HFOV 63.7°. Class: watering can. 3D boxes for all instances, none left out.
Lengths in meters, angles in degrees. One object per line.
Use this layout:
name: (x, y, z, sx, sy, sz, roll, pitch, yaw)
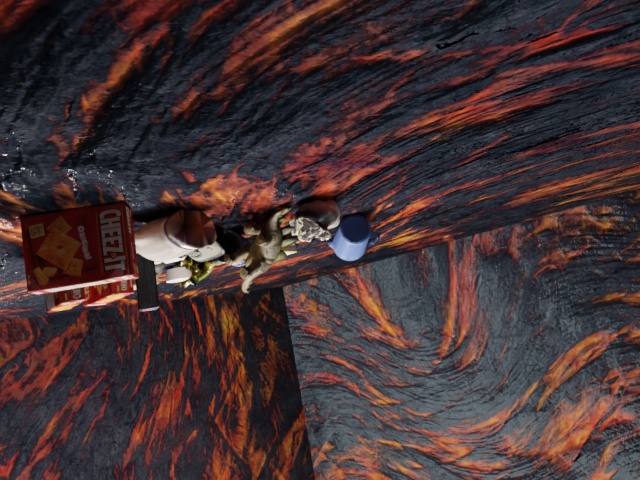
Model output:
watering can: (-0.411, -0.005, 1.280, 0.222, 0.105, 0.348, -18, 169, 33)

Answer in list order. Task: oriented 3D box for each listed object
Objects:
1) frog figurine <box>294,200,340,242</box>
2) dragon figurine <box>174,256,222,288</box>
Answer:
frog figurine: (0.004, -0.074, 1.464, 0.135, 0.122, 0.163, -32, -166, 43)
dragon figurine: (-0.401, 0.075, 1.952, 0.407, 0.122, 0.246, -15, -173, 39)
